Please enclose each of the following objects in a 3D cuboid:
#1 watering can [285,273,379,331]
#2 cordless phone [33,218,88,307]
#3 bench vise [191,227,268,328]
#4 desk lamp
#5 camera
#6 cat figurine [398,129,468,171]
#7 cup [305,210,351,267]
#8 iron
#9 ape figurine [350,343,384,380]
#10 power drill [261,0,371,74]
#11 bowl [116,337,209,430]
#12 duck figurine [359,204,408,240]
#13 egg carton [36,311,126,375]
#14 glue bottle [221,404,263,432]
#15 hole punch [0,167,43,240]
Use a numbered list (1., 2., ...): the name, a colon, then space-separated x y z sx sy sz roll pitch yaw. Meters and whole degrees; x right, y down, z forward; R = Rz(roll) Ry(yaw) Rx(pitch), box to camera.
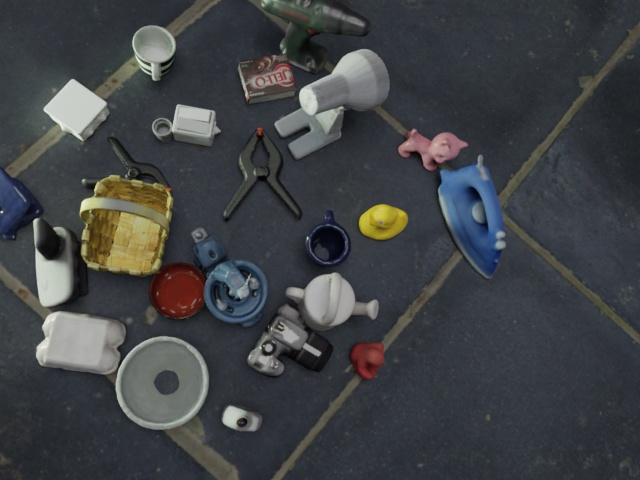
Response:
1. watering can: 0.024 0.116 1.102 0.173 0.194 0.101 -8 79 -11
2. cordless phone: -0.490 0.041 1.041 0.094 0.185 0.147 -10 79 -11
3. bench vise: -0.184 0.071 1.065 0.207 0.219 0.121 38 75 1
4. desk lamp: 0.024 -0.279 1.180 0.203 0.213 0.118 -31 84 -14
5. camera: -0.052 0.213 1.117 0.137 0.100 0.143 32 75 -1
6. cat figurine: 0.249 -0.207 1.250 0.128 0.117 0.067 25 75 -3
7. cup: 0.011 0.004 1.176 0.092 0.095 0.118 3 77 -8
8. iron: 0.348 -0.051 1.219 0.119 0.141 0.258 -14 80 -12
9. ape figurine: 0.101 0.236 1.141 0.078 0.092 0.076 -44 87 -15
10. power drill: -0.016 -0.445 1.213 0.229 0.208 0.076 23 75 -3
11. bowl: -0.292 0.268 1.079 0.167 0.074 0.167 2 77 -9
12. duck figurine: 0.140 -0.045 1.213 0.104 0.086 0.077 -7 79 -10
13. egg carton: -0.445 0.192 1.074 0.150 0.069 0.107 9 76 -7
14. glue bottle: -0.141 0.327 1.040 0.078 0.173 0.037 14 76 -5
15. hole punch: -0.606 -0.069 1.095 0.101 0.091 0.108 -42 87 -15
